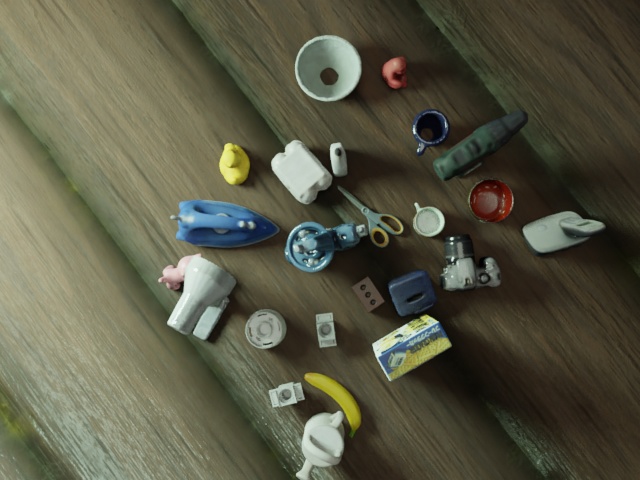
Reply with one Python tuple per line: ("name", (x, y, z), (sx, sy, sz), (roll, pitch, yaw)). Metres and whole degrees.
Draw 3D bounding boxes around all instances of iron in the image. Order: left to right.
("iron", (-0.234, -0.041, 1.407), (0.258, 0.141, 0.119), (4, 88, 2))

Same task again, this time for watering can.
("watering can", (0.006, 0.490, 1.350), (0.101, 0.194, 0.173), (9, 88, 3))

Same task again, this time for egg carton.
("egg carton", (-0.047, -0.170, 1.442), (0.107, 0.069, 0.150), (-42, 87, 0))

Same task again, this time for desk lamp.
("desk lamp", (-0.282, 0.144, 1.365), (0.118, 0.213, 0.203), (28, 89, 3))

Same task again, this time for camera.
("camera", (0.363, 0.053, 1.403), (0.143, 0.101, 0.137), (-7, 87, 2))

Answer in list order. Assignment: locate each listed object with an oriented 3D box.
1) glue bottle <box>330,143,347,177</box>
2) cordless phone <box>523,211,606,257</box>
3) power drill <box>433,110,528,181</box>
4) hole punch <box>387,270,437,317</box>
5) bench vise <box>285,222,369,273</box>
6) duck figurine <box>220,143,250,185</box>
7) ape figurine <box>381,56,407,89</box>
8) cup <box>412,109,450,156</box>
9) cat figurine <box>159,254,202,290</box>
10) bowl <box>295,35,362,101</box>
("glue bottle", (0.044, -0.202, 1.389), (0.037, 0.173, 0.078), (-11, 87, 2))
("cordless phone", (0.577, -0.017, 1.356), (0.147, 0.185, 0.094), (-21, 87, 1))
("power drill", (0.367, -0.216, 1.360), (0.229, 0.208, 0.075), (-34, 86, 0))
("hole punch", (0.230, 0.132, 1.409), (0.108, 0.091, 0.101), (-24, 87, 1))
("bench vise", (0.006, -0.005, 1.358), (0.207, 0.220, 0.121), (-36, 87, 0))
("duck figurine", (-0.220, -0.194, 1.441), (0.077, 0.086, 0.105), (-6, 87, 2))
("ape figurine", (0.193, -0.427, 1.434), (0.076, 0.092, 0.078), (28, 89, 3))
("cup", (0.265, -0.257, 1.423), (0.091, 0.095, 0.118), (23, 89, 3))
("cat figurine", (-0.338, 0.079, 1.418), (0.128, 0.118, 0.067), (-21, 87, 1))
("bowl", (0.022, -0.424, 1.448), (0.167, 0.075, 0.167), (0, 88, 2))
